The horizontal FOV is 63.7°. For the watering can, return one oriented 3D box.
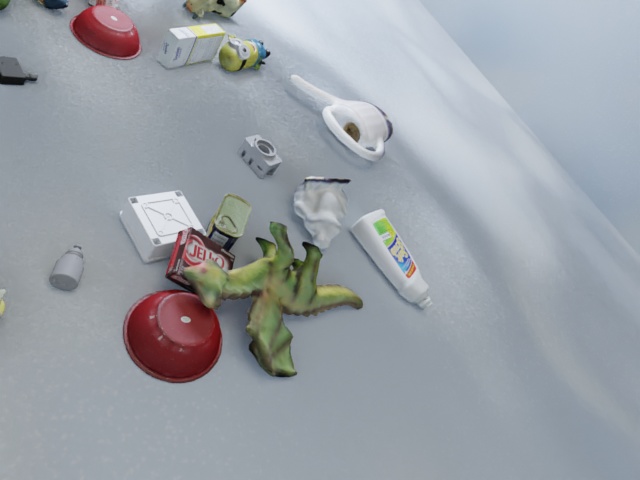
[{"bbox_3d":[0.079,-0.366,1.499,0.350,0.102,0.227,50,38,13],"label":"watering can"}]

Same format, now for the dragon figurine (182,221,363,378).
[{"bbox_3d":[-0.060,0.123,0.916,0.405,0.121,0.248,37,53,-32],"label":"dragon figurine"}]

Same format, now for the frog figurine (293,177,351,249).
[{"bbox_3d":[0.004,-0.058,1.162,0.137,0.122,0.160,4,86,-49],"label":"frog figurine"}]
